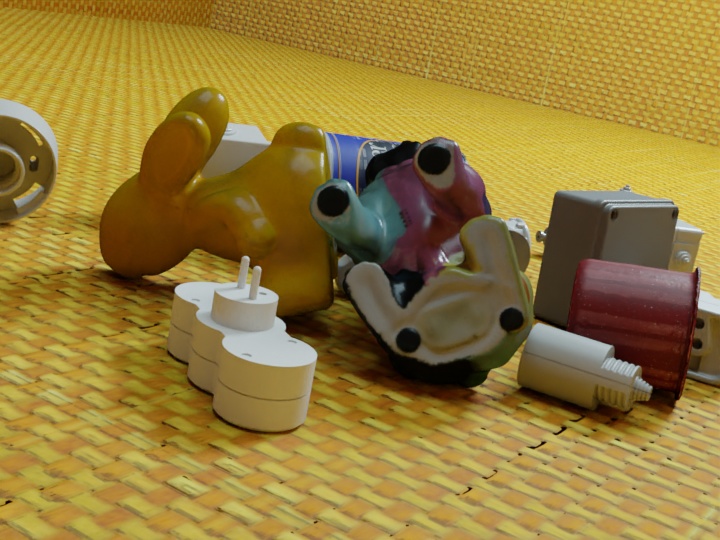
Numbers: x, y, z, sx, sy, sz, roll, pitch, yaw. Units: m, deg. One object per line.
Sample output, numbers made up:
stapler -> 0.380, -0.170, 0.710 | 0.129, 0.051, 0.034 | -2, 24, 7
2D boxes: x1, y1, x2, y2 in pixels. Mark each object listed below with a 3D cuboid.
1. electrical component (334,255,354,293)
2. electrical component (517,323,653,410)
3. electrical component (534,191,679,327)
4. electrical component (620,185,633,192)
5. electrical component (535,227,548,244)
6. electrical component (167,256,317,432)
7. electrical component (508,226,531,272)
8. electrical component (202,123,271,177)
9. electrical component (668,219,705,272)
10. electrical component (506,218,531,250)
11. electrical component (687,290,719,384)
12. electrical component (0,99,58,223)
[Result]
electrical component -> 0.000, 0.000, 0.854 | 0.035, 0.035, 0.061 | 12, 12, 7
electrical component -> 0.147, 0.066, 0.691 | 0.081, 0.043, 0.043 | 17, 16, 23
electrical component -> 0.202, -0.009, 0.885 | 0.109, 0.108, 0.056 | -4, 18, -43
electrical component -> 0.254, -0.033, 1.033 | 0.061, 0.096, 0.062 | 20, 17, 29
electrical component -> 0.218, -0.032, 1.114 | 0.078, 0.040, 0.040 | 4, 16, -23
electrical component -> -0.068, 0.030, 0.616 | 0.052, 0.073, 0.138 | 3, 17, -28
electrical component -> 0.086, -0.014, 0.931 | 0.138, 0.052, 0.073 | 5, 16, -20
electrical component -> -0.132, -0.086, 0.961 | 0.100, 0.099, 0.048 | 3, 29, -26
electrical component -> 0.299, -0.022, 1.093 | 0.061, 0.061, 0.096 | 6, 16, -18
electrical component -> 0.128, -0.026, 1.024 | 0.062, 0.048, 0.048 | -1, 18, -17
electrical component -> 0.245, 0.045, 0.820 | 0.095, 0.053, 0.059 | 17, 16, 24
electrical component -> -0.291, -0.087, 0.859 | 0.099, 0.099, 0.064 | 4, 22, -23
